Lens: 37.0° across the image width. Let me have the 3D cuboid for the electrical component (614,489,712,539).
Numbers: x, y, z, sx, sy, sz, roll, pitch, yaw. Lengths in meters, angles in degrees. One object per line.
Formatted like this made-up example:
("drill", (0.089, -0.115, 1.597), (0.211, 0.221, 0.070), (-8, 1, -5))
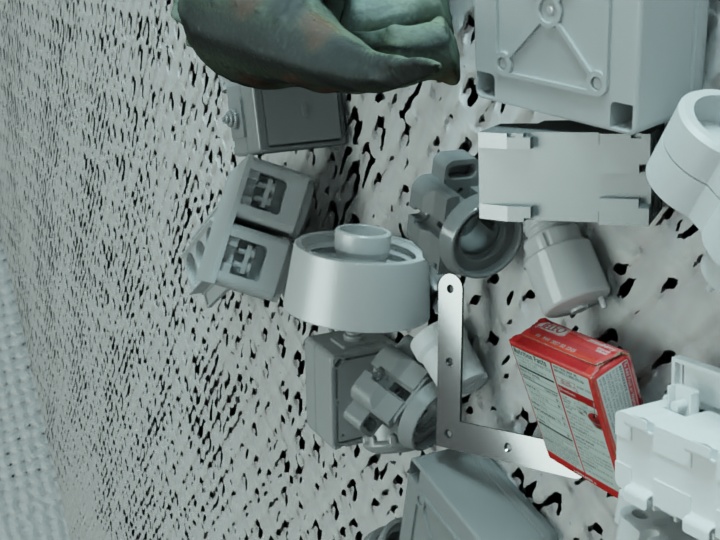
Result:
("electrical component", (0.162, 0.155, 0.552), (0.078, 0.058, 0.057), (36, 127, 55))

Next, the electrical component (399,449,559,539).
("electrical component", (0.077, 0.194, 0.740), (0.108, 0.056, 0.108), (46, 138, 50))

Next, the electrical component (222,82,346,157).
("electrical component", (-0.064, -0.127, 0.876), (0.061, 0.096, 0.061), (5, 103, 60))

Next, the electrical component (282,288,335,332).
("electrical component", (-0.030, 0.022, 0.912), (0.065, 0.047, 0.076), (-55, 49, 55))

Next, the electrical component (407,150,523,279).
("electrical component", (0.067, -0.030, 0.685), (0.057, 0.058, 0.078), (-133, 42, -53))

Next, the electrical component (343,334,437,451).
("electrical component", (0.035, 0.094, 0.780), (0.057, 0.078, 0.058), (33, 170, 34))

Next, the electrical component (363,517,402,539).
("electrical component", (0.027, 0.226, 0.865), (0.055, 0.045, 0.045), (-50, 54, 59))

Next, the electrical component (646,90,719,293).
("electrical component", (0.175, -0.009, 0.474), (0.138, 0.052, 0.073), (60, 148, 36))

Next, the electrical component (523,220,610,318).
("electrical component", (0.113, -0.009, 0.616), (0.040, 0.040, 0.078), (-50, 53, 57))

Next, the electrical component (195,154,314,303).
("electrical component", (-0.093, -0.032, 0.934), (0.186, 0.060, 0.105), (-179, 106, -78))

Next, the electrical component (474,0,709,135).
("electrical component", (0.111, -0.132, 0.527), (0.109, 0.056, 0.108), (25, 128, 46))

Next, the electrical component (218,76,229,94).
("electrical component", (-0.090, -0.186, 0.930), (0.080, 0.080, 0.051), (-6, 98, 64))

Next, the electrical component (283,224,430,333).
("electrical component", (0.000, 0.000, 0.781), (0.108, 0.108, 0.060), (30, 119, 58))

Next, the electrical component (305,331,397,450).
("electrical component", (-0.008, 0.086, 0.872), (0.061, 0.062, 0.096), (29, 124, 58))

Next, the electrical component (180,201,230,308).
("electrical component", (-0.134, -0.016, 1.095), (0.121, 0.063, 0.078), (-37, 65, 61))

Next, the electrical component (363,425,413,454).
("electrical component", (0.025, 0.111, 0.835), (0.048, 0.048, 0.062), (161, 106, -64))

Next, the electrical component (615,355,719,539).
("electrical component", (0.177, 0.094, 0.492), (0.121, 0.063, 0.078), (20, 116, 61))

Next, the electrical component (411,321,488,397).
("electrical component", (0.063, 0.062, 0.746), (0.046, 0.040, 0.040), (61, 148, 26))
